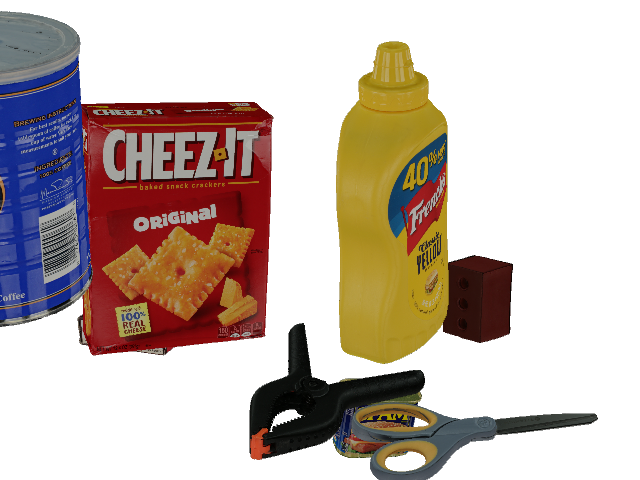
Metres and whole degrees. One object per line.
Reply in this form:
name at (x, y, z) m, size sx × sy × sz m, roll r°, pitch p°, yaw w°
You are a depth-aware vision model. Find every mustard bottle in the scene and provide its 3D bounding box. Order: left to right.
mustard bottle at (0.045, -0.027, 0.654) m, size 0.058 × 0.192 × 0.096 m, roll 15°, pitch 32°, yaw 30°

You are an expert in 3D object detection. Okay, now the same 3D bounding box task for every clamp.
clamp at (0.002, 0.160, 1.084) m, size 0.165 × 0.036 × 0.209 m, roll 15°, pitch 30°, yaw 21°

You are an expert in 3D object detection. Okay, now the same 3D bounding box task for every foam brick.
foam brick at (0.163, 0.060, 1.107) m, size 0.051 × 0.078 × 0.053 m, roll -14°, pitch 20°, yaw -42°

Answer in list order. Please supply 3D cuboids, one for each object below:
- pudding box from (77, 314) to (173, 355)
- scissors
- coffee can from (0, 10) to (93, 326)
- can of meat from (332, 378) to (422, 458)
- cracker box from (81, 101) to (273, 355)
pudding box at (-0.213, 0.098, 1.248) m, size 0.114 × 0.039 × 0.090 m, roll 3°, pitch 15°, yaw 18°
scissors at (0.123, 0.164, 0.856) m, size 0.202 × 0.016 × 0.096 m, roll 3°, pitch 32°, yaw 7°
coffee can at (-0.176, -0.040, 0.568) m, size 0.103 × 0.140 × 0.103 m, roll 2°, pitch 28°, yaw -1°
can of meat at (0.069, 0.223, 1.337) m, size 0.102 × 0.084 × 0.057 m, roll 2°, pitch 22°, yaw -15°
cracker box at (-0.129, -0.012, 0.953) m, size 0.164 × 0.214 × 0.072 m, roll -3°, pitch 19°, yaw -19°
